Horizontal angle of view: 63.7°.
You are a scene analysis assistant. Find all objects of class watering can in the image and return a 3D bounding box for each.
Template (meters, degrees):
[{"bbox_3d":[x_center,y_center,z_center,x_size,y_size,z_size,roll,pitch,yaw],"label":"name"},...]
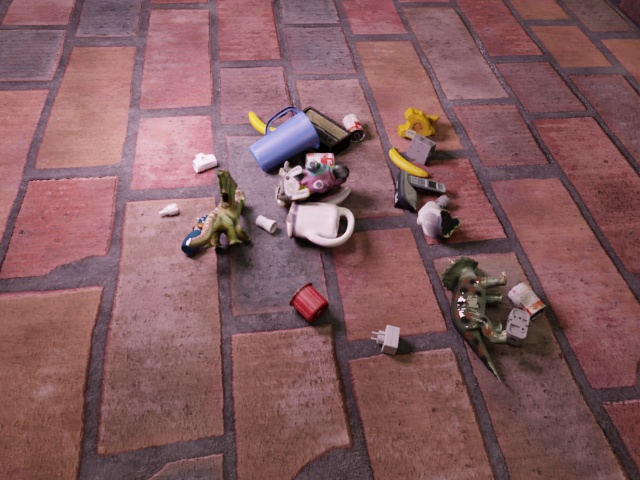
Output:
[{"bbox_3d":[0.005,-0.087,1.738,0.224,0.101,0.356,5,36,2],"label":"watering can"}]

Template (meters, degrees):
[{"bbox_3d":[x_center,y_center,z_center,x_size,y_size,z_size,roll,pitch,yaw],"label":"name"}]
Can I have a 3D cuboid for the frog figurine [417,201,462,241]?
[{"bbox_3d":[0.386,-0.068,1.764,0.137,0.122,0.161,3,12,-31],"label":"frog figurine"}]

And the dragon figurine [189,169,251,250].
[{"bbox_3d":[-0.309,-0.096,1.590,0.122,0.410,0.243,-5,90,10],"label":"dragon figurine"}]
